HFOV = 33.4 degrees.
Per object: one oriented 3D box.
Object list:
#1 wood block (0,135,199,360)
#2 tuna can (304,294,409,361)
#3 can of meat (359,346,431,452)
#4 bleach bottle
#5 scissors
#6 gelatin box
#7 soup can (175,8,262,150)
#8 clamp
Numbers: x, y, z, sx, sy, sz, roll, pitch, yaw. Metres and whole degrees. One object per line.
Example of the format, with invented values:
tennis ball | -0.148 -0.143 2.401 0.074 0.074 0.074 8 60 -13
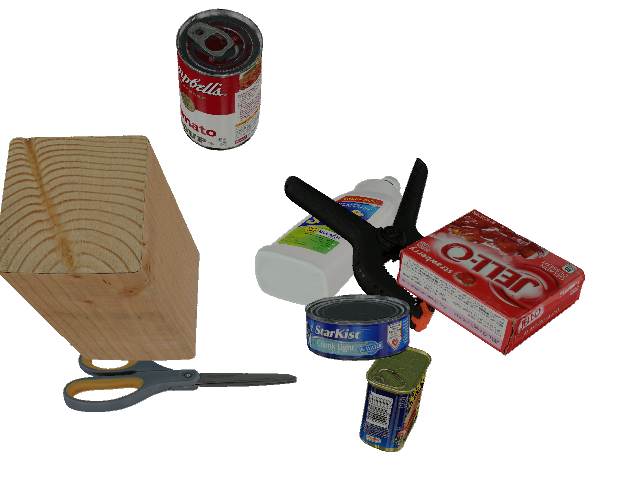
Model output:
wood block | -0.144 0.014 0.736 0.090 0.091 0.206 0 -20 3
tuna can | 0.030 0.070 0.872 0.086 0.034 0.086 -1 11 0
can of meat | 0.084 0.179 1.212 0.057 0.084 0.102 15 25 15
bleach bottle | 0.026 -0.014 1.322 0.103 0.068 0.250 14 36 25
scissors | -0.131 0.115 0.961 0.201 0.016 0.096 -8 32 -18
gelatin box | 0.103 0.022 0.652 0.073 0.030 0.089 -27 47 -37
soup can | -0.082 -0.129 0.872 0.068 0.068 0.102 0 -30 -5
clamp | 0.058 0.001 1.097 0.164 0.210 0.036 -4 -36 -16
